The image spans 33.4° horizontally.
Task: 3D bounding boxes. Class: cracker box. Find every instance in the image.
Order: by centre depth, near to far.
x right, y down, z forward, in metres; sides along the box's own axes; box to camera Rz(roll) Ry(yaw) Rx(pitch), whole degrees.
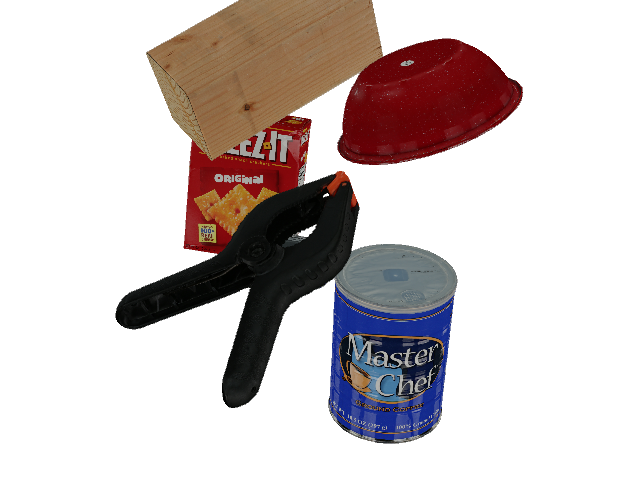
[{"bbox_3d":[-0.109,-0.082,1.573,0.164,0.214,0.072,10,20,7],"label":"cracker box"}]

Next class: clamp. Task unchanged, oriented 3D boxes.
[{"bbox_3d":[-0.032,0.026,0.660,0.120,0.171,0.039,42,-15,35],"label":"clamp"}]

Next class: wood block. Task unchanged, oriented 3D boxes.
[{"bbox_3d":[-0.052,-0.182,1.050,0.206,0.091,0.090,-32,49,-13],"label":"wood block"}]

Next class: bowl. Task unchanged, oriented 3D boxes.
[{"bbox_3d":[0.082,-0.124,0.886,0.162,0.055,0.162,-18,24,8],"label":"bowl"}]

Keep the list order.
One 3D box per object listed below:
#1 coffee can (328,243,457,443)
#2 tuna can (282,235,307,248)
[{"bbox_3d":[0.060,0.088,0.922,0.103,0.140,0.103,2,29,-1],"label":"coffee can"},{"bbox_3d":[-0.031,0.023,1.136,0.086,0.034,0.086,8,19,-3],"label":"tuna can"}]
